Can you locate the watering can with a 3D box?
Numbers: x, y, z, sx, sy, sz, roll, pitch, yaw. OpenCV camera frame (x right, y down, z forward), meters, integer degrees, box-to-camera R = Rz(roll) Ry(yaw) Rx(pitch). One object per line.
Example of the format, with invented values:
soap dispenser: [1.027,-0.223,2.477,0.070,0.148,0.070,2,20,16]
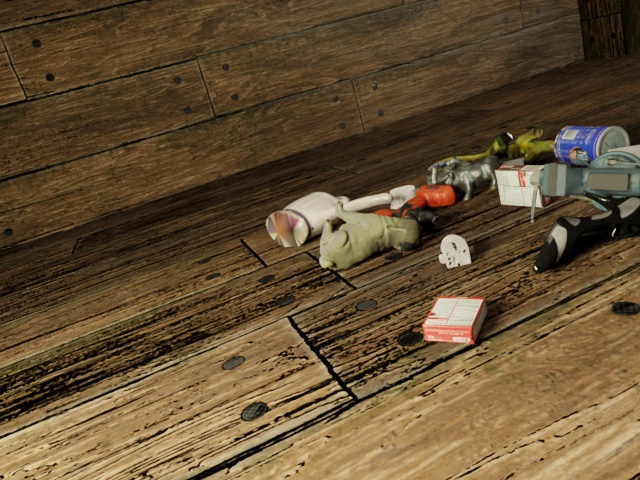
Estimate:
watering can: [0.004,-0.068,1.345,0.346,0.103,0.227,-5,20,47]

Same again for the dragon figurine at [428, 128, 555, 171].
dragon figurine: [0.541,-0.243,1.502,0.409,0.122,0.244,-4,4,28]
